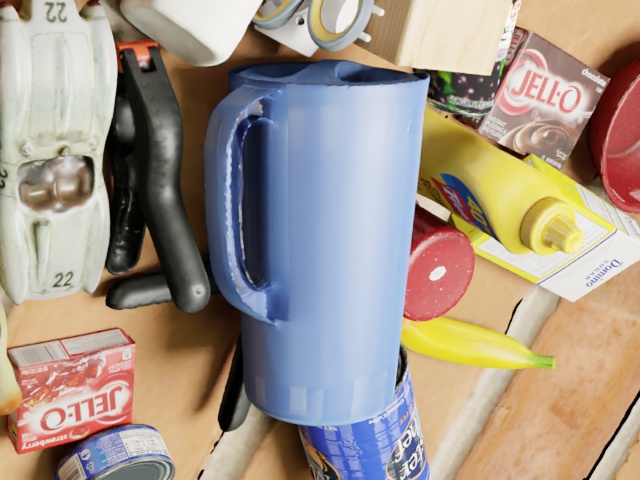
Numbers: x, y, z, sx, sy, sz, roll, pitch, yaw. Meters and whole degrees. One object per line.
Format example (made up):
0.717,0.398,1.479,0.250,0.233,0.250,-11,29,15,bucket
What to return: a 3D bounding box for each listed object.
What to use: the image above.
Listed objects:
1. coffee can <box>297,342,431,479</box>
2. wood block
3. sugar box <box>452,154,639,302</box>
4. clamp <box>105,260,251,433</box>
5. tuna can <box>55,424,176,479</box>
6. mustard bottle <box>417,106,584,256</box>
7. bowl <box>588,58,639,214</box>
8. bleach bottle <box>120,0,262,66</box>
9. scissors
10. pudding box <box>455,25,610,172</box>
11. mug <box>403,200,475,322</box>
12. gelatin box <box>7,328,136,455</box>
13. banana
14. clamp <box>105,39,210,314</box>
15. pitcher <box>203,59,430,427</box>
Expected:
0.034,0.158,0.895,0.102,0.103,0.140,-28,128,-20,coffee can
0.086,-0.227,0.723,0.090,0.091,0.206,-1,116,-35,wood block
0.207,-0.006,0.946,0.093,0.048,0.176,-38,141,27,sugar box
-0.041,0.040,0.816,0.209,0.036,0.164,-38,125,-16,clamp
-0.153,0.174,0.797,0.086,0.034,0.086,-23,149,-15,tuna can
0.121,-0.038,0.786,0.058,0.192,0.096,-45,132,-6,mustard bottle
0.296,-0.107,0.965,0.161,0.055,0.162,-17,124,-27,bowl
-0.023,-0.227,0.653,0.068,0.103,0.251,35,84,-21,bleach bottle
0.032,-0.203,0.669,0.202,0.096,0.016,-47,158,16,scissors
0.177,-0.117,0.885,0.113,0.039,0.090,18,104,-40,pudding box
0.076,0.020,0.864,0.093,0.082,0.117,-48,132,-5,mug
-0.177,0.108,0.764,0.089,0.030,0.073,-9,120,-32,gelatin box
0.121,0.086,0.945,0.197,0.070,0.037,16,69,-36,banana
-0.106,-0.037,0.679,0.039,0.120,0.171,-19,121,-38,clamp
-0.005,0.001,0.727,0.149,0.145,0.243,0,105,-6,pitcher
